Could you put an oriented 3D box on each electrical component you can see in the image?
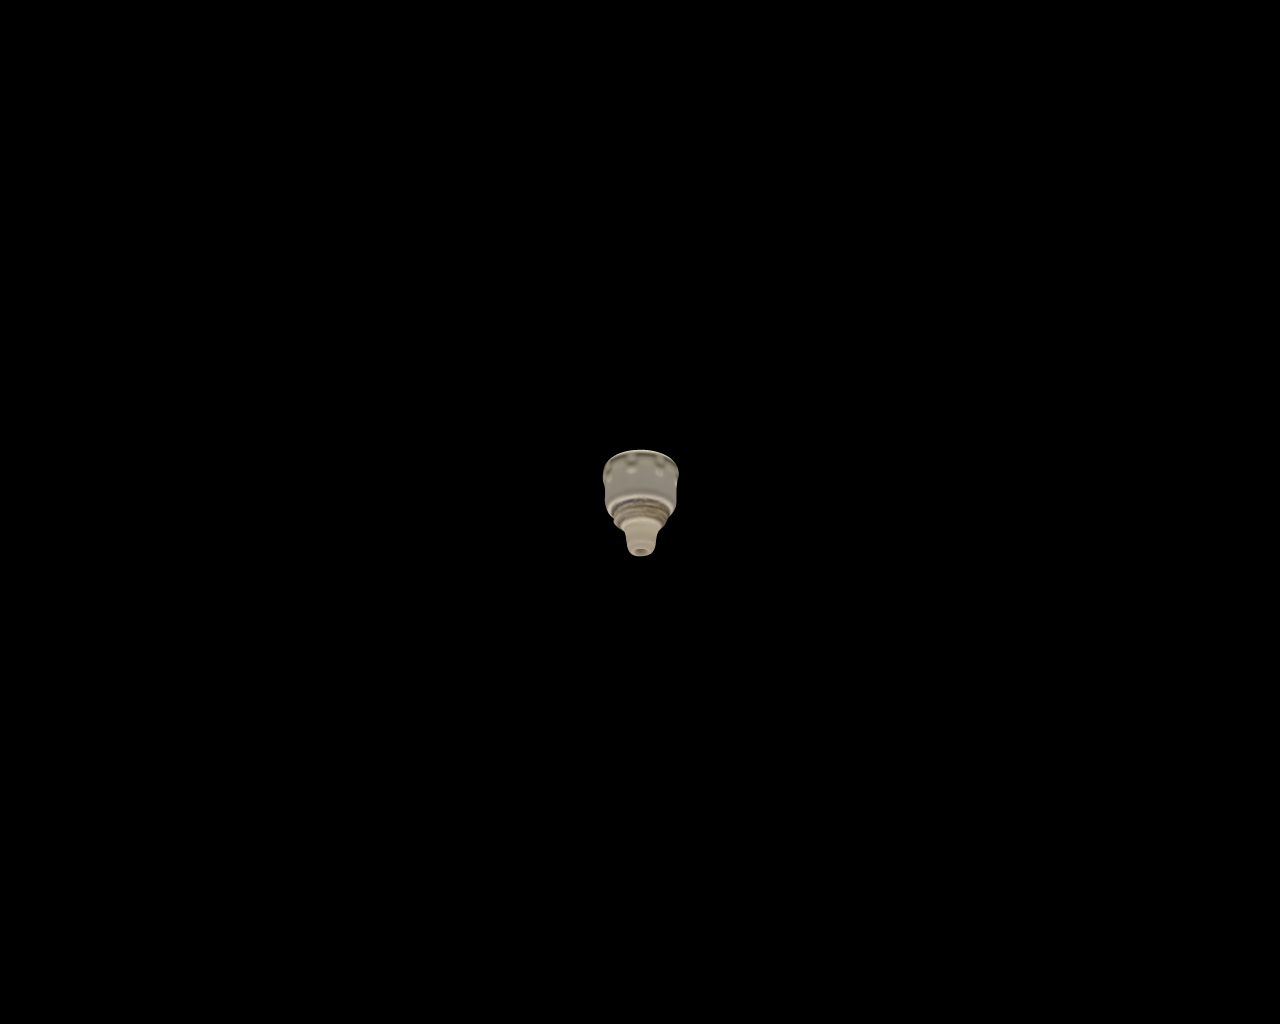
[{"bbox_3d":[0.001,-0.003,0.650,0.048,0.062,0.048,0,-26,0],"label":"electrical component"}]
